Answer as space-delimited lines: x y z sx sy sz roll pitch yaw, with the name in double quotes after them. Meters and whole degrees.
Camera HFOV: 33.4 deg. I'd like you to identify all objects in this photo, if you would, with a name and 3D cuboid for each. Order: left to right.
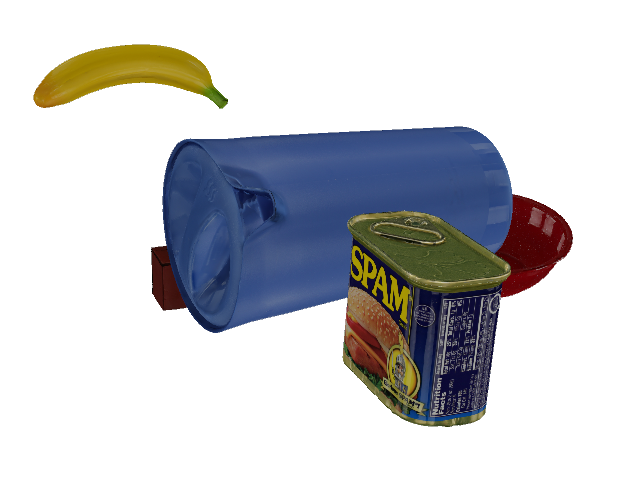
-0.186 -0.161 1.037 0.197 0.070 0.037 -5 -39 -30 "banana"
-0.130 0.034 1.094 0.078 0.051 0.053 -7 20 -20 "foam brick"
0.011 -0.017 0.787 0.242 0.145 0.149 -9 35 -28 "pitcher"
0.052 0.040 0.569 0.057 0.084 0.102 -5 22 -23 "can of meat"
0.171 0.010 1.084 0.162 0.055 0.162 0 32 0 "bowl"
